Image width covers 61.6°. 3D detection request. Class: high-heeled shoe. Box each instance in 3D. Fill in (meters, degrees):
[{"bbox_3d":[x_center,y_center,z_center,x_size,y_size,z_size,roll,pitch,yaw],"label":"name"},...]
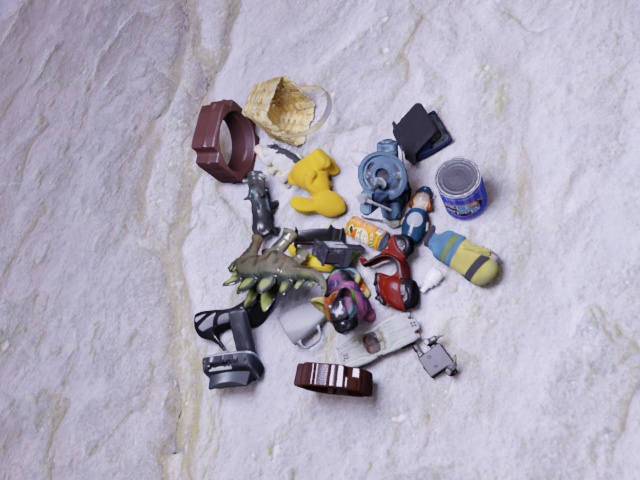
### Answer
[{"bbox_3d":[-0.222,0.174,1.398,0.248,0.086,0.145,-46,57,3],"label":"high-heeled shoe"}]

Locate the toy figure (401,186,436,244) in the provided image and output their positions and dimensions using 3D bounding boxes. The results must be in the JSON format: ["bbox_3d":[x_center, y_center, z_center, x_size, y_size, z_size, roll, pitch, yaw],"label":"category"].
[{"bbox_3d":[0.241,-0.066,1.305,0.064,0.058,0.154,21,76,-11],"label":"toy figure"}]

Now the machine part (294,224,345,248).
[{"bbox_3d":[-0.003,-0.004,1.377,0.139,0.039,0.084,2,50,13],"label":"machine part"}]

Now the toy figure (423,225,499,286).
[{"bbox_3d":[0.319,0.036,1.219,0.180,0.082,0.089,27,103,22],"label":"toy figure"}]

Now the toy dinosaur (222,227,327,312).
[{"bbox_3d":[-0.112,0.076,1.290,0.472,0.105,0.198,-7,43,51],"label":"toy dinosaur"}]

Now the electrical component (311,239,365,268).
[{"bbox_3d":[0.047,0.031,1.304,0.075,0.119,0.047,43,123,53],"label":"electrical component"}]

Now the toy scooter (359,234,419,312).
[{"bbox_3d":[0.159,0.080,1.265,0.135,0.075,0.184,-9,79,26],"label":"toy scooter"}]

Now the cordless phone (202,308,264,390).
[{"bbox_3d":[-0.226,0.266,1.326,0.147,0.088,0.184,-11,91,19],"label":"cordless phone"}]

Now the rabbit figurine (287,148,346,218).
[{"bbox_3d":[-0.005,-0.129,1.402,0.162,0.122,0.173,-33,81,1],"label":"rabbit figurine"}]

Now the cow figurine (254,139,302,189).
[{"bbox_3d":[-0.113,-0.229,1.507,0.098,0.068,0.167,-41,64,-2],"label":"cow figurine"}]

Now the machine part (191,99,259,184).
[{"bbox_3d":[-0.264,-0.273,1.512,0.087,0.200,0.201,3,73,27],"label":"machine part"}]

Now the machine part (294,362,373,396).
[{"bbox_3d":[0.032,0.308,1.190,0.180,0.179,0.056,-1,69,23],"label":"machine part"}]

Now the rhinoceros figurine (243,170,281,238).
[{"bbox_3d":[-0.165,-0.094,1.456,0.073,0.112,0.190,-14,74,21],"label":"rhinoceros figurine"}]

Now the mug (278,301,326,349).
[{"bbox_3d":[-0.033,0.203,1.307,0.107,0.080,0.110,-34,58,-3],"label":"mug"}]

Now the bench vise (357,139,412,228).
[{"bbox_3d":[0.142,-0.111,1.254,0.129,0.240,0.223,16,120,20],"label":"bench vise"}]

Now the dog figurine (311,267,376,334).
[{"bbox_3d":[0.046,0.127,1.222,0.108,0.219,0.191,-21,65,11],"label":"dog figurine"}]

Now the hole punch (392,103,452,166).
[{"bbox_3d":[0.259,-0.268,1.364,0.116,0.092,0.142,-43,59,37],"label":"hole punch"}]

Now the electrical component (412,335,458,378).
[{"bbox_3d":[0.257,0.257,1.181,0.078,0.045,0.102,-32,62,8],"label":"electrical component"}]

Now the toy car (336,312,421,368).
[{"bbox_3d":[0.135,0.234,1.236,0.202,0.056,0.073,-28,63,12],"label":"toy car"}]
